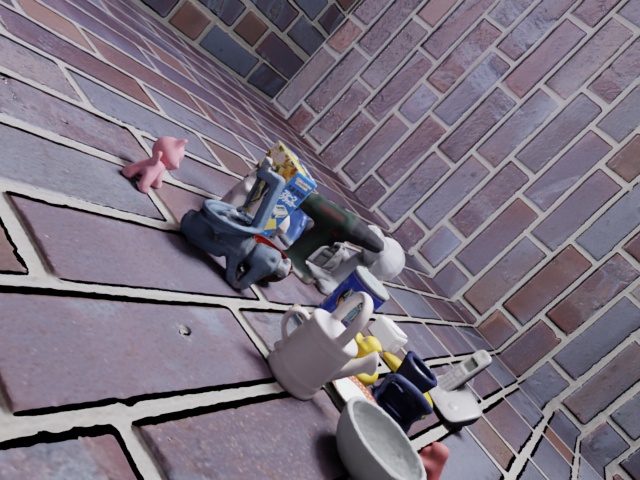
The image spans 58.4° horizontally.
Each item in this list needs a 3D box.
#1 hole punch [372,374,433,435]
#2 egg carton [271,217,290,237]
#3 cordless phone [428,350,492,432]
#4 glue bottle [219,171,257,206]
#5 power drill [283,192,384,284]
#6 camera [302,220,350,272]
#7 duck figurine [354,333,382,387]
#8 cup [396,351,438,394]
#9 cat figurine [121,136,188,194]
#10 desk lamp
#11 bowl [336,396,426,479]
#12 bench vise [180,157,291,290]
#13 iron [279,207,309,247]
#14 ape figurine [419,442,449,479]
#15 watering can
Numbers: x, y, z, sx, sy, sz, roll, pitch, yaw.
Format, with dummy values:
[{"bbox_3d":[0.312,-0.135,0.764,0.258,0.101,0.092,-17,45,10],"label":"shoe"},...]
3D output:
[{"bbox_3d":[0.166,0.317,1.155,0.108,0.091,0.101,45,12,4],"label":"hole punch"},{"bbox_3d":[-0.145,-0.076,1.486,0.150,0.069,0.107,50,13,24],"label":"egg carton"},{"bbox_3d":[0.364,0.366,1.417,0.094,0.185,0.147,35,15,-38],"label":"cordless phone"},{"bbox_3d":[-0.169,-0.101,1.243,0.037,0.173,0.078,38,13,-27],"label":"glue bottle"},{"bbox_3d":[0.013,0.005,1.406,0.229,0.208,0.076,45,12,3],"label":"power drill"},{"bbox_3d":[0.007,0.004,1.646,0.144,0.100,0.136,31,18,-48],"label":"camera"},{"bbox_3d":[0.091,0.240,1.176,0.104,0.086,0.078,51,13,27],"label":"duck figurine"},{"bbox_3d":[0.193,0.306,1.271,0.092,0.095,0.117,39,13,-26],"label":"cup"},{"bbox_3d":[-0.308,-0.159,1.111,0.067,0.117,0.128,43,12,-8],"label":"cat figurine"},{"bbox_3d":[0.106,0.061,1.514,0.204,0.213,0.117,28,21,-54],"label":"desk lamp"},{"bbox_3d":[0.079,0.327,0.874,0.168,0.074,0.167,42,12,-11],"label":"bowl"},{"bbox_3d":[-0.121,-0.033,1.063,0.208,0.219,0.121,40,13,-22],"label":"bench vise"},{"bbox_3d":[-0.068,-0.091,1.618,0.119,0.141,0.257,37,14,-32],"label":"iron"},{"bbox_3d":[0.184,0.385,0.986,0.078,0.092,0.076,36,15,-35],"label":"ape figurine"},{"bbox_3d":[0.020,0.164,0.936,0.173,0.194,0.100,36,15,-36],"label":"watering can"}]
